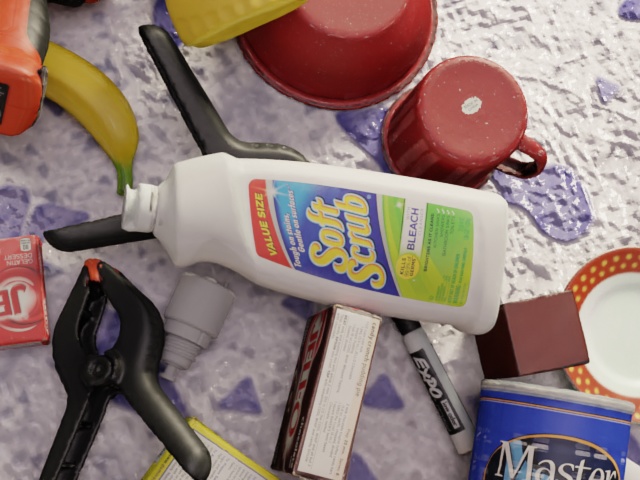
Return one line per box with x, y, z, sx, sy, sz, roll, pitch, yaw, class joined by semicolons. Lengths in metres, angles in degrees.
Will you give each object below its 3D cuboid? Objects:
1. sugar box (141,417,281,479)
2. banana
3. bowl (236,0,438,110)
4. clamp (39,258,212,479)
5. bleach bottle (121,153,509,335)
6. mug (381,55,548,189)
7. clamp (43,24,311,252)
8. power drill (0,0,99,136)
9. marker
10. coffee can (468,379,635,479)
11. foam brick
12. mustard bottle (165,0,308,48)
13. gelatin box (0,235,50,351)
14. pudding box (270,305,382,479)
-0.042;0.204;0.707;0.176;0.048;0.093;37;77;-5;sugar box
-0.201;-0.109;0.741;0.198;0.037;0.069;31;74;-3;banana
0.015;-0.180;0.782;0.162;0.055;0.162;2;79;-9;bowl
-0.126;0.092;0.694;0.120;0.039;0.171;-6;70;11;clamp
-0.005;0.001;0.705;0.250;0.068;0.102;6;91;-14;bleach bottle
0.108;-0.076;0.764;0.117;0.081;0.093;28;76;-4;mug
-0.074;-0.026;0.737;0.210;0.036;0.164;32;87;-13;clamp
-0.234;-0.161;0.694;0.184;0.057;0.187;13;48;-13;power drill
0.080;0.094;0.760;0.020;0.020;0.121;-25;85;-13;marker
0.148;0.170;0.710;0.102;0.103;0.140;11;82;-7;coffee can
0.144;0.068;0.746;0.053;0.078;0.051;-9;83;-11;foam brick
-0.083;-0.235;0.721;0.096;0.058;0.191;-21;94;15;mustard bottle
-0.229;0.038;0.713;0.089;0.030;0.073;-6;81;-10;gelatin box
0.003;0.103;0.709;0.039;0.090;0.113;14;78;-8;pudding box
